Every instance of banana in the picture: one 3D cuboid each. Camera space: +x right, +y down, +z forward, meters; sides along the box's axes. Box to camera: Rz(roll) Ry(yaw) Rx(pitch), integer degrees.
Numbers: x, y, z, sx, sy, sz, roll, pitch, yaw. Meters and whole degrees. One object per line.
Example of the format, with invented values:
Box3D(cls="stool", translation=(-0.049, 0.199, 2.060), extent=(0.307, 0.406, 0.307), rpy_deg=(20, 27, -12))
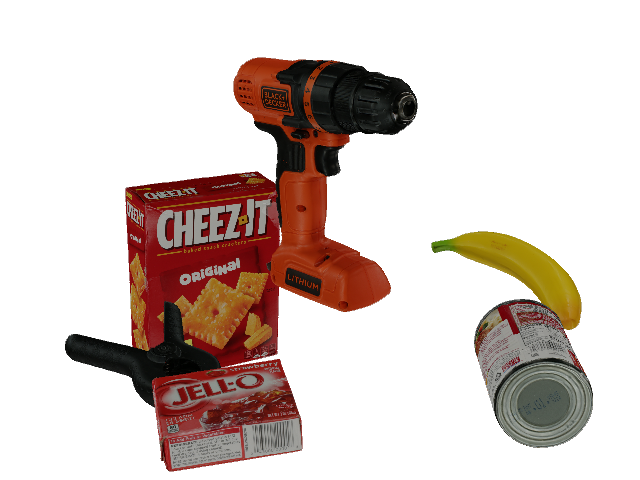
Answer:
Box3D(cls="banana", translation=(0.197, 0.032, 1.049), extent=(0.069, 0.037, 0.198), rpy_deg=(-34, 36, -20))

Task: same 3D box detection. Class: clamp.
Box3D(cls="clamp", translation=(-0.139, 0.108, 0.981), extent=(0.172, 0.039, 0.120), rpy_deg=(26, 42, 34))

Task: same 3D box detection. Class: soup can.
Box3D(cls="soup can", translation=(0.149, 0.091, 0.752), extent=(0.068, 0.068, 0.102), rpy_deg=(0, 20, 1))

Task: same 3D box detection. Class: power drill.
Box3D(cls="power drill", translation=(0.009, -0.045, 0.812), extent=(0.057, 0.188, 0.185), rpy_deg=(-19, 23, -34))

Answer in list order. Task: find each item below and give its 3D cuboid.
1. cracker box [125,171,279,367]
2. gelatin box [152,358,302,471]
Box3D(cls="cracker box", translation=(-0.130, 0.040, 1.206), extent=(0.163, 0.214, 0.072), rpy_deg=(-9, 23, -28))
Box3D(cls="gelatin box", translation=(-0.062, 0.111, 0.691), extent=(0.089, 0.030, 0.073), rpy_deg=(-7, 24, -10))
